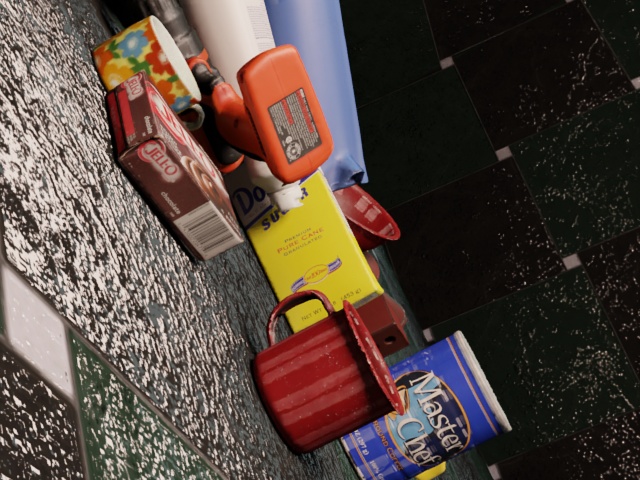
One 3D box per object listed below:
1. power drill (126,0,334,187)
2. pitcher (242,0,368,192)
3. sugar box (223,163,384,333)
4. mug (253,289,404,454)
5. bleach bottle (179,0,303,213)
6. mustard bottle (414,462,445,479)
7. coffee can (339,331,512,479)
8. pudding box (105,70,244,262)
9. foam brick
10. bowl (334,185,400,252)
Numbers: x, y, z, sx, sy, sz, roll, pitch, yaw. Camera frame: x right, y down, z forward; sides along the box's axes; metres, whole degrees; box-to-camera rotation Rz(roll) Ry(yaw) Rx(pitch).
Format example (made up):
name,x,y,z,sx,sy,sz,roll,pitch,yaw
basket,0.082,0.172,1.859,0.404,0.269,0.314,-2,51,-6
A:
name,x,y,z,sx,sy,sz,roll,pitch,yaw
power drill,-0.077,-0.125,0.861,0.188,0.057,0.184,23,-37,54
pitcher,-0.033,-0.170,1.178,0.145,0.149,0.243,-72,156,-78
sugar box,-0.019,-0.005,1.034,0.176,0.093,0.048,63,6,14
mug,-0.001,0.092,0.775,0.117,0.081,0.093,64,6,19
bleach bottle,-0.067,-0.147,0.977,0.102,0.068,0.251,-35,109,-71
mustard bottle,0.107,0.215,1.315,0.096,0.058,0.191,57,6,-12
coffee can,0.091,0.161,0.991,0.103,0.140,0.103,61,6,-11
pudding box,-0.103,-0.051,0.749,0.113,0.039,0.090,58,7,-40
foam brick,0.055,0.109,1.249,0.053,0.078,0.051,54,11,-48
bowl,0.020,-0.034,1.325,0.162,0.055,0.162,34,17,-12
